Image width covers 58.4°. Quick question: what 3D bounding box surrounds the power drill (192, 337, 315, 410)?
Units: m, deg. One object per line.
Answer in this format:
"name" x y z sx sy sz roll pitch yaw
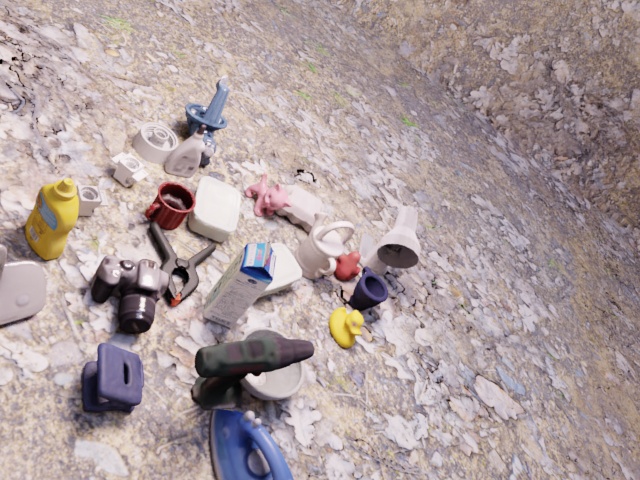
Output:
"power drill" -0.150 0.254 1.118 0.230 0.208 0.075 6 50 -38

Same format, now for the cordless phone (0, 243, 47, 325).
"cordless phone" -0.534 0.064 0.975 0.148 0.184 0.094 -17 67 -49

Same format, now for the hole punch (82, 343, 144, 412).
"hole punch" -0.364 0.246 1.031 0.101 0.091 0.108 12 47 -34

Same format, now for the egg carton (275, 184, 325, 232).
"egg carton" -0.055 -0.091 1.645 0.151 0.069 0.107 30 39 -17

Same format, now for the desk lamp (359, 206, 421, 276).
"desk lamp" 0.205 0.011 1.661 0.118 0.213 0.203 30 39 -17

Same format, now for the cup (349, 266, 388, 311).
"cup" 0.120 0.139 1.561 0.092 0.094 0.117 10 48 -35

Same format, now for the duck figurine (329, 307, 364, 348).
"duck figurine" 0.075 0.211 1.460 0.078 0.086 0.104 9 49 -36

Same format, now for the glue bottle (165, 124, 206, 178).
"glue bottle" -0.326 -0.229 1.448 0.078 0.173 0.037 10 48 -35

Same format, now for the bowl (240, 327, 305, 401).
"bowl" -0.119 0.277 1.233 0.168 0.074 0.167 24 41 -23

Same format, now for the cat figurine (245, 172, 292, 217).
"cat figurine" -0.135 -0.125 1.566 0.067 0.117 0.127 -6 59 -44

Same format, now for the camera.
"camera" -0.375 0.108 1.144 0.144 0.100 0.136 18 44 -29

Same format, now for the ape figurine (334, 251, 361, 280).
"ape figurine" 0.083 0.066 1.600 0.078 0.092 0.076 48 38 6

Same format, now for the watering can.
"watering can" 0.012 0.005 1.511 0.101 0.193 0.172 -14 64 -47

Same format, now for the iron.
"iron" -0.116 0.406 1.059 0.119 0.141 0.258 -10 61 -46

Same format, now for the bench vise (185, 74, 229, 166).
"bench vise" -0.284 -0.318 1.533 0.122 0.219 0.207 -4 57 -44
